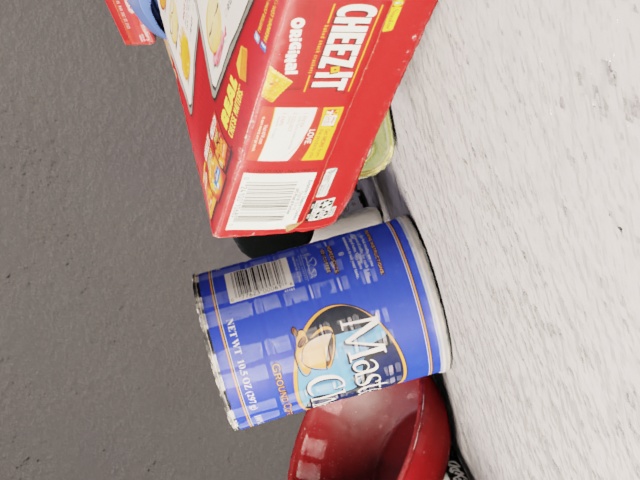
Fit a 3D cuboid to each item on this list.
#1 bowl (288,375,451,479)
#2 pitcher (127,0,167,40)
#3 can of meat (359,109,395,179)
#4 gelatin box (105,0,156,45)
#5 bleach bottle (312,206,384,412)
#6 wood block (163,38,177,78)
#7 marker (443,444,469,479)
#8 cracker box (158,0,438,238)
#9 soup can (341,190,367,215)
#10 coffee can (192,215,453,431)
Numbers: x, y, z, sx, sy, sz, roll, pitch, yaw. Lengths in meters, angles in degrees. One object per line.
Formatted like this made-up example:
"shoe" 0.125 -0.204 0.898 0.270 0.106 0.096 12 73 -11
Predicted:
"bowl" 0.042 0.148 0.746 0.162 0.055 0.162 -47 27 34
"pitcher" -0.088 -0.243 0.877 0.243 0.149 0.145 71 179 -79
"can of meat" 0.005 -0.098 0.643 0.084 0.057 0.102 -105 2 -58
"gelatin box" -0.156 -0.219 0.888 0.073 0.030 0.089 77 -170 -62
"bleach bottle" 0.049 0.103 0.838 0.102 0.068 0.251 152 100 -84
"wood block" -0.090 -0.171 1.044 0.090 0.090 0.206 144 108 -72
"marker" 0.092 0.165 0.718 0.121 0.020 0.020 -113 8 -71
"cracker box" -0.026 -0.134 0.502 0.164 0.072 0.214 113 147 -52
"soup can" -0.006 0.001 0.923 0.068 0.102 0.068 165 90 -88
"coffee can" 0.001 0.052 0.672 0.103 0.140 0.103 165 90 -87
